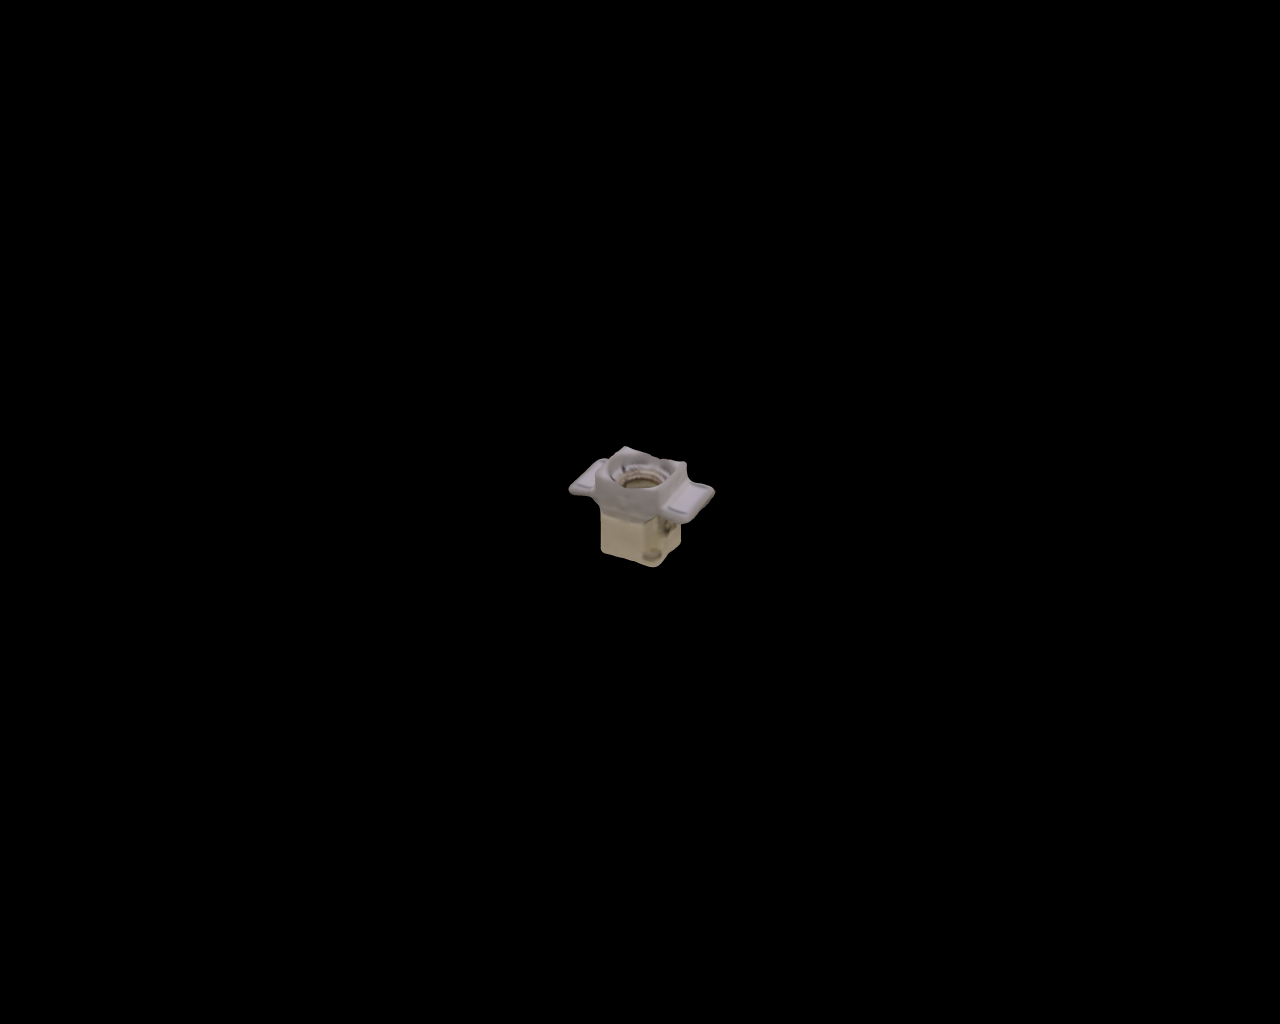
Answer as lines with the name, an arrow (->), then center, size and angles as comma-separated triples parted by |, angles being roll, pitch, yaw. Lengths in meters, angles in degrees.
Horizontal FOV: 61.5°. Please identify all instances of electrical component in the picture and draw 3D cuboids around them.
electrical component -> 0.001, -0.003, 0.650 | 0.081, 0.063, 0.042 | 17, 36, 24
